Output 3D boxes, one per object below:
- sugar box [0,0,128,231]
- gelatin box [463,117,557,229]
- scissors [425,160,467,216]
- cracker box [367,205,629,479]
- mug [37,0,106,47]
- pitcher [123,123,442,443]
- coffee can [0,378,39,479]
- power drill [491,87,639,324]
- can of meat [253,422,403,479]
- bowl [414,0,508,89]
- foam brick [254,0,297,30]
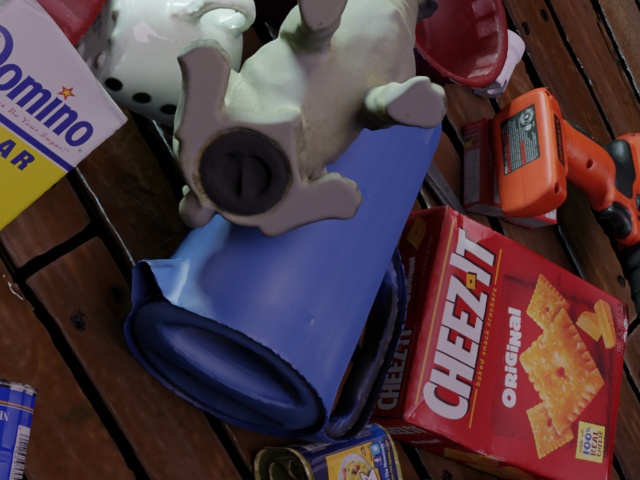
[{"bbox_3d":[-0.195,-0.042,0.548,0.176,0.048,0.093,-42,127,-10],"label":"sugar box"},{"bbox_3d":[0.157,-0.053,0.876,0.089,0.030,0.073,13,73,-37],"label":"gelatin box"},{"bbox_3d":[0.055,-0.072,0.809,0.096,0.016,0.202,-30,99,-39],"label":"scissors"},{"bbox_3d":[0.138,0.090,0.809,0.213,0.072,0.164,26,66,-31],"label":"cracker box"},{"bbox_3d":[-0.175,-0.152,0.612,0.081,0.093,0.117,40,24,-31],"label":"mug"},{"bbox_3d":[-0.005,0.001,0.687,0.145,0.149,0.242,20,58,13],"label":"pitcher"},{"bbox_3d":[-0.201,0.136,0.522,0.102,0.103,0.140,17,72,-34],"label":"coffee can"},{"bbox_3d":[0.219,-0.026,0.846,0.187,0.057,0.184,23,51,-36],"label":"power drill"},{"bbox_3d":[0.011,0.177,0.707,0.083,0.058,0.102,-9,88,-40],"label":"can of meat"},{"bbox_3d":[0.074,-0.181,0.807,0.161,0.055,0.162,22,58,-41],"label":"bowl"},{"bbox_3d":[-0.038,-0.192,0.738,0.078,0.051,0.053,26,67,-31],"label":"foam brick"}]
